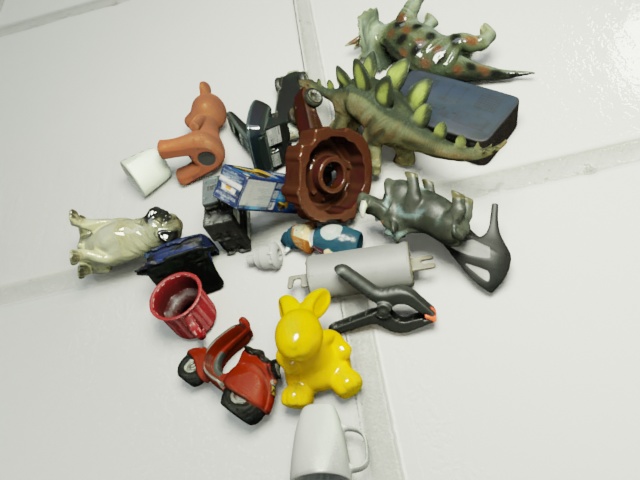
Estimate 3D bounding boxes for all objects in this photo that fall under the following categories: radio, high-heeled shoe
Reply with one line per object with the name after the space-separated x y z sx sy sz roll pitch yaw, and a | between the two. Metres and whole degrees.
0.248 -0.237 1.033 0.230 0.073 0.131 25 67 29 | radio
0.198 0.002 0.903 0.249 0.086 0.145 6 87 38 | high-heeled shoe

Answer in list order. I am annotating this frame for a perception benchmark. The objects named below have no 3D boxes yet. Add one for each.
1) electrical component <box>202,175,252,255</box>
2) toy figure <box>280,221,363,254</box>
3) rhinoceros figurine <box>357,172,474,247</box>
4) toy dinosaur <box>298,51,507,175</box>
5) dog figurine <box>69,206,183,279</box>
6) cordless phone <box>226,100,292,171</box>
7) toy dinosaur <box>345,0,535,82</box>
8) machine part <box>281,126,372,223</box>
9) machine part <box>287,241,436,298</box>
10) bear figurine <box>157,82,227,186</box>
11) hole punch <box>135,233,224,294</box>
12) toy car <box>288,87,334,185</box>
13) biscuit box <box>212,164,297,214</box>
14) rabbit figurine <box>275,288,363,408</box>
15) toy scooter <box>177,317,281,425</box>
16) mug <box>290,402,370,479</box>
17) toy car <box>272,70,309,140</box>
-0.172 -0.053 0.979 0.058 0.134 0.115 -14 54 7 | electrical component
-0.001 -0.003 0.951 0.155 0.057 0.064 7 20 21 | toy figure
0.150 -0.047 0.854 0.191 0.073 0.112 20 98 29 | rhinoceros figurine
0.120 -0.218 0.965 0.105 0.198 0.472 -32 52 -30 | toy dinosaur
-0.354 0.005 1.006 0.191 0.172 0.121 -4 85 -16 | dog figurine
-0.141 -0.229 1.079 0.089 0.146 0.184 -32 58 -16 | cordless phone
0.222 -0.394 1.123 0.192 0.131 0.405 -47 62 -3 | toy dinosaur
0.014 -0.114 0.940 0.179 0.179 0.056 -50 34 -19 | machine part
0.066 0.051 0.882 0.243 0.079 0.079 -9 55 10 | machine part
-0.260 -0.231 1.133 0.132 0.120 0.196 -19 52 6 | bear figurine
-0.240 0.036 0.954 0.142 0.115 0.092 -17 46 3 | hole punch
-0.012 -0.198 1.038 0.053 0.089 0.202 -2 71 -28 | toy car
-0.093 -0.087 0.947 0.063 0.202 0.059 29 105 28 | biscuit box
-0.013 0.148 0.780 0.122 0.173 0.162 -10 59 13 | rabbit figurine
-0.127 0.193 0.841 0.184 0.075 0.135 23 64 32 | toy scooter
0.011 0.280 0.741 0.110 0.080 0.107 -15 46 11 | mug
-0.063 -0.294 1.162 0.074 0.056 0.202 -8 54 17 | toy car
